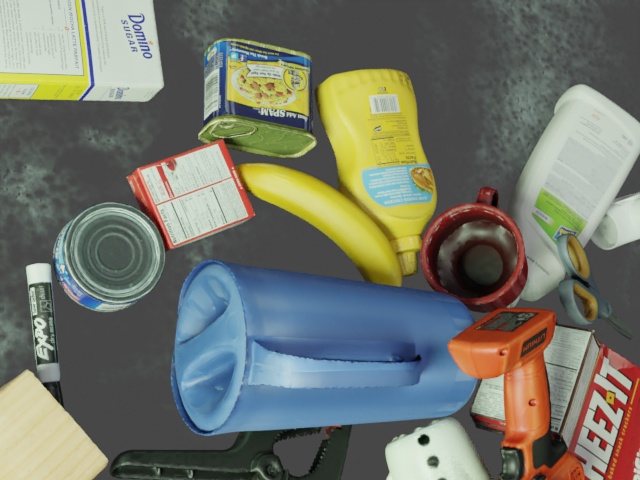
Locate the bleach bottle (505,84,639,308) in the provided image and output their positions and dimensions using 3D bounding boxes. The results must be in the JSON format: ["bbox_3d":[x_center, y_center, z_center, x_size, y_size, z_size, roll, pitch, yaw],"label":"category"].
[{"bbox_3d":[0.230,-0.036,1.068,0.102,0.068,0.250,36,66,3],"label":"bleach bottle"}]

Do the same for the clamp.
[{"bbox_3d":[-0.055,0.188,0.860,0.164,0.036,0.209,45,48,6],"label":"clamp"}]

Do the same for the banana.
[{"bbox_3d":[0.010,-0.008,0.941,0.198,0.070,0.037,47,18,-8],"label":"banana"}]

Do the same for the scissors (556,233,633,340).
[{"bbox_3d":[0.268,0.047,1.039,0.201,0.016,0.096,12,65,-59],"label":"scissors"}]

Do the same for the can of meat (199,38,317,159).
[{"bbox_3d":[-0.055,-0.126,0.947,0.102,0.058,0.084,9,70,-26],"label":"can of meat"}]

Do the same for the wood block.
[{"bbox_3d":[-0.258,0.194,0.731,0.090,0.091,0.205,51,60,-7],"label":"wood block"}]

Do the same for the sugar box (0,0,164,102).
[{"bbox_3d":[-0.221,-0.164,0.877,0.175,0.048,0.093,-1,77,-32],"label":"sugar box"}]

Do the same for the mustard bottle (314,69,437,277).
[{"bbox_3d":[0.060,-0.060,0.987,0.096,0.058,0.191,-7,79,-35],"label":"mustard bottle"}]

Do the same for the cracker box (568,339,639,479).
[{"bbox_3d":[0.304,0.219,1.031,0.213,0.072,0.164,33,63,-15],"label":"cracker box"}]

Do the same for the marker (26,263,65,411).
[{"bbox_3d":[-0.213,0.079,0.828,0.020,0.020,0.121,-3,78,-28],"label":"marker"}]

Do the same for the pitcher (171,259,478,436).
[{"bbox_3d":[0.015,0.092,0.860,0.242,0.145,0.149,5,46,-31],"label":"pitcher"}]

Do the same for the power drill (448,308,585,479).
[{"bbox_3d":[0.150,0.160,0.857,0.184,0.057,0.187,-25,111,-51],"label":"power drill"}]

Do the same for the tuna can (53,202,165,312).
[{"bbox_3d":[-0.169,0.013,0.861,0.086,0.034,0.086,8,73,-26],"label":"tuna can"}]

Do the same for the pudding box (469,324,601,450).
[{"bbox_3d":[0.200,0.130,0.989,0.113,0.090,0.039,-65,148,-24],"label":"pudding box"}]

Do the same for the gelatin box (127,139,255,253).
[{"bbox_3d":[-0.110,-0.037,0.909,0.089,0.030,0.073,-23,89,-30],"label":"gelatin box"}]

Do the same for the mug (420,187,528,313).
[{"bbox_3d":[0.147,0.009,0.978,0.093,0.081,0.117,5,78,19],"label":"mug"}]
